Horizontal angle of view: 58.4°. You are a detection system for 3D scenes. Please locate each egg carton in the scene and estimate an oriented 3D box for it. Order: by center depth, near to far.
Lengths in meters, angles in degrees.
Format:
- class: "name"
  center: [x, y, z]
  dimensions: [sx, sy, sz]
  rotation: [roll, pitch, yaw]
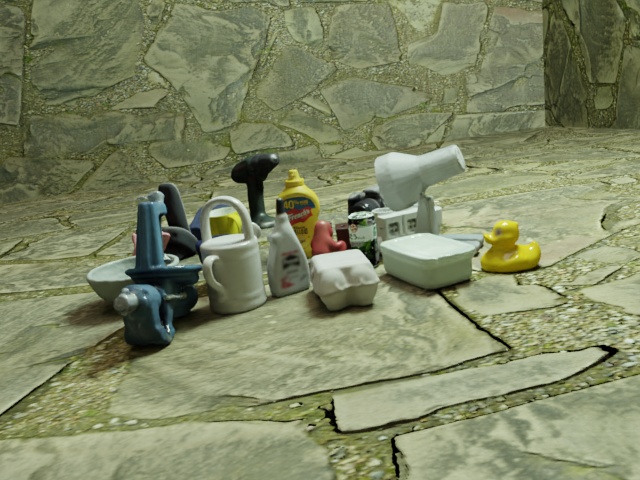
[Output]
- class: "egg carton"
  center: [0.037, 0.064, 0.970]
  dimensions: [0.107, 0.069, 0.150]
  rotation: [-9, 14, -7]

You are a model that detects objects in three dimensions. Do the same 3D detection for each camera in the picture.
- class: "camera"
  center: [0.121, -0.085, 1.467]
  dimensions: [0.142, 0.101, 0.137]
  rotation: [4, 18, 38]

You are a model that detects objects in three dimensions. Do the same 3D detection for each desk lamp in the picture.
- class: "desk lamp"
  center: [0.222, -0.082, 1.169]
  dimensions: [0.202, 0.214, 0.118]
  rotation: [-1, 15, 23]

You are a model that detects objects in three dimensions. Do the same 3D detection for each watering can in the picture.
- class: "watering can"
  center: [-0.154, 0.018, 0.991]
  dimensions: [0.101, 0.194, 0.173]
  rotation: [-7, 14, -1]

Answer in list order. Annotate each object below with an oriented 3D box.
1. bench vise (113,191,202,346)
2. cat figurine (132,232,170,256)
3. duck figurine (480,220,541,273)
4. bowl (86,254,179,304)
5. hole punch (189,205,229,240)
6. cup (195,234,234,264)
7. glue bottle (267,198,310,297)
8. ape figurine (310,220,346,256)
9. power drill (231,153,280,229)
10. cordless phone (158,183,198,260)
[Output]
- class: "bench vise"
  center: [-0.250, 0.041, 0.893]
  dimensions: [0.121, 0.220, 0.207]
  rotation: [-9, 14, -6]
- class: "cat figurine"
  center: [-0.384, 0.014, 1.280]
  dimensions: [0.127, 0.118, 0.067]
  rotation: [7, 20, 44]
- class: "duck figurine"
  center: [0.337, 0.007, 1.017]
  dimensions: [0.104, 0.086, 0.077]
  rotation: [-5, 14, 7]
- class: "bowl"
  center: [-0.342, 0.082, 1.073]
  dimensions: [0.167, 0.075, 0.167]
  rotation: [-7, 14, 2]
- class: "hole punch"
  center: [-0.284, -0.043, 1.514]
  dimensions: [0.108, 0.091, 0.101]
  rotation: [-3, 14, 16]
- class: "cup"
  center: [-0.187, 0.046, 1.101]
  dimensions: [0.092, 0.095, 0.117]
  rotation: [-9, 14, -10]
- class: "glue bottle"
  center: [-0.063, 0.010, 1.019]
  dimensions: [0.078, 0.173, 0.037]
  rotation: [-16, 17, -33]
- class: "ape figurine"
  center: [0.011, 0.004, 1.178]
  dimensions: [0.077, 0.092, 0.076]
  rotation: [6, 19, 43]
- class: "power drill"
  center: [-0.171, -0.142, 1.613]
  dimensions: [0.076, 0.208, 0.228]
  rotation: [-17, 17, -35]
- class: "cordless phone"
  center: [-0.376, -0.046, 1.376]
  dimensions: [0.147, 0.185, 0.094]
  rotation: [-1, 15, 22]
